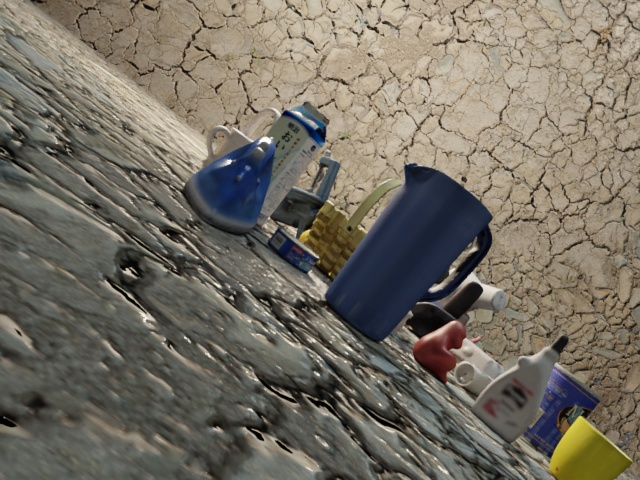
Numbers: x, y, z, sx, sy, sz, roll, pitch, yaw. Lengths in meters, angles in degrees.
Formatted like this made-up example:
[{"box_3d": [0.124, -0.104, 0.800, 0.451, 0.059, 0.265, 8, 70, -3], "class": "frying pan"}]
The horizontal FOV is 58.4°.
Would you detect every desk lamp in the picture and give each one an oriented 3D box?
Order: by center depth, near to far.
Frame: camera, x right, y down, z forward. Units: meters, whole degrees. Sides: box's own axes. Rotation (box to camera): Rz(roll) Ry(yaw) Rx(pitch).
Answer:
[{"box_3d": [0.374, 0.192, 1.493, 0.118, 0.213, 0.202, 36, 3, -30], "class": "desk lamp"}]

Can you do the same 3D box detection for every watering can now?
[{"box_3d": [-0.138, -0.171, 1.120, 0.100, 0.194, 0.173, 40, 3, 29], "class": "watering can"}]

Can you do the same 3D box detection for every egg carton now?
[{"box_3d": [0.315, 0.257, 1.198, 0.149, 0.069, 0.108, 41, 4, 41], "class": "egg carton"}]

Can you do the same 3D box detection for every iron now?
[{"box_3d": [-0.108, -0.094, 0.824, 0.119, 0.141, 0.258, 37, 3, -10], "class": "iron"}]

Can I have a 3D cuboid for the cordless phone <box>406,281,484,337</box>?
[{"box_3d": [0.290, 0.154, 1.340, 0.148, 0.185, 0.093, 36, 4, -38], "class": "cordless phone"}]

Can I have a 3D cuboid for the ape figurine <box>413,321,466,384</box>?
[{"box_3d": [0.202, 0.172, 0.929, 0.076, 0.092, 0.078, 39, 3, 14], "class": "ape figurine"}]

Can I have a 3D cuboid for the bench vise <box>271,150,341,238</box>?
[{"box_3d": [0.000, -0.098, 1.393, 0.207, 0.219, 0.122, 38, 3, 9], "class": "bench vise"}]

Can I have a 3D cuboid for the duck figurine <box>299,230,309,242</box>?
[{"box_3d": [0.012, 0.005, 1.270, 0.105, 0.086, 0.077, 37, 3, -17], "class": "duck figurine"}]

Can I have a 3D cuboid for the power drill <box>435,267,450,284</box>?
[{"box_3d": [0.258, 0.105, 1.494, 0.076, 0.208, 0.229, 38, 3, -5], "class": "power drill"}]

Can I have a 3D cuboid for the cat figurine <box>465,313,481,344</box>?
[{"box_3d": [0.389, 0.257, 1.605, 0.127, 0.117, 0.067, 39, 3, 16], "class": "cat figurine"}]

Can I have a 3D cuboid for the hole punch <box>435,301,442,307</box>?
[{"box_3d": [0.276, 0.186, 1.598, 0.108, 0.091, 0.101, 40, 4, 38], "class": "hole punch"}]

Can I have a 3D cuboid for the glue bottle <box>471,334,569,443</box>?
[{"box_3d": [0.302, 0.206, 0.834, 0.078, 0.173, 0.037, 39, 3, 21], "class": "glue bottle"}]
